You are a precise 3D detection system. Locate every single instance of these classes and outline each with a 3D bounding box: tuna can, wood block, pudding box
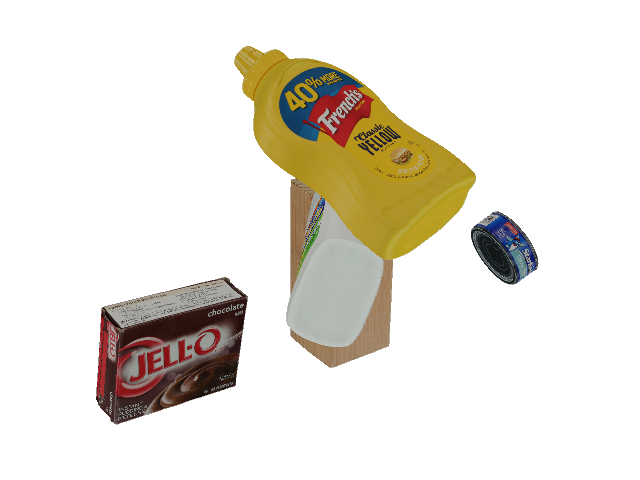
[{"bbox_3d":[0.218,0.010,1.274,0.033,0.086,0.086,-35,9,-13],"label":"tuna can"},{"bbox_3d":[0.024,0.029,1.237,0.090,0.206,0.090,-17,31,-31],"label":"wood block"},{"bbox_3d":[-0.115,0.083,0.827,0.113,0.090,0.039,-15,40,-36],"label":"pudding box"}]

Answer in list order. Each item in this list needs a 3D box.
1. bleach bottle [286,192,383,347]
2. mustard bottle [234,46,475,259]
[{"bbox_3d":[0.013,0.001,1.008,0.068,0.103,0.251,20,19,-7],"label":"bleach bottle"},{"bbox_3d":[0.010,-0.074,0.752,0.096,0.192,0.058,-35,-22,-35],"label":"mustard bottle"}]
